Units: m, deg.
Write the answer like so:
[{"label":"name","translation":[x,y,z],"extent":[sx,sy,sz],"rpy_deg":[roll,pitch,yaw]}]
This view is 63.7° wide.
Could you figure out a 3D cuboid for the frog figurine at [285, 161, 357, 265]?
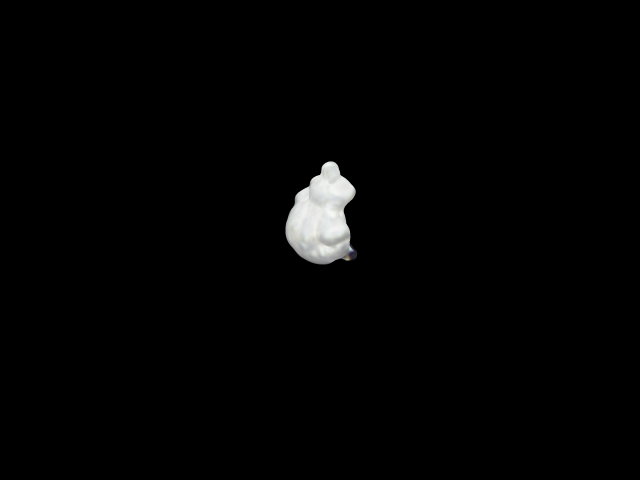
[{"label":"frog figurine","translation":[0.003,-0.043,0.850],"extent":[0.123,0.140,0.155],"rpy_deg":[-13,-41,-12]}]
